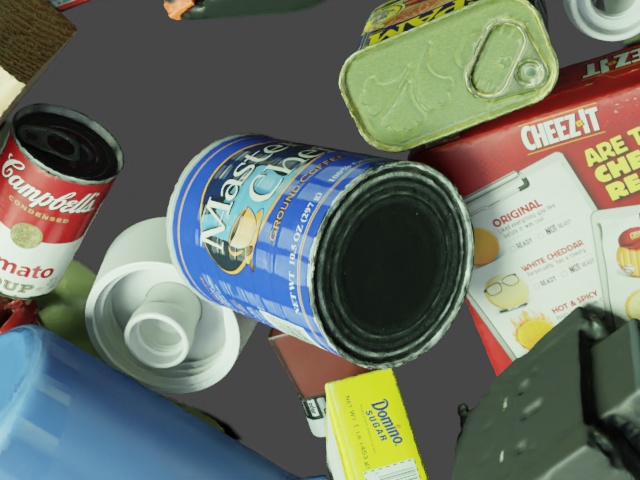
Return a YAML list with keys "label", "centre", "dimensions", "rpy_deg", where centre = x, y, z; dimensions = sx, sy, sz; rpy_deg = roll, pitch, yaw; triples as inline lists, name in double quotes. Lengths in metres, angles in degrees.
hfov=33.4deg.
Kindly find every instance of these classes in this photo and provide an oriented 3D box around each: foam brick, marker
- label: "foam brick"
  centre: [0.008, 0.050, 0.644]
  dimensions: [0.051, 0.078, 0.053]
  rpy_deg: [-18, 117, 19]
- label: "marker"
  centre: [-0.014, 0.077, 0.697]
  dimensions: [0.020, 0.020, 0.121]
  rpy_deg: [-11, 118, 16]

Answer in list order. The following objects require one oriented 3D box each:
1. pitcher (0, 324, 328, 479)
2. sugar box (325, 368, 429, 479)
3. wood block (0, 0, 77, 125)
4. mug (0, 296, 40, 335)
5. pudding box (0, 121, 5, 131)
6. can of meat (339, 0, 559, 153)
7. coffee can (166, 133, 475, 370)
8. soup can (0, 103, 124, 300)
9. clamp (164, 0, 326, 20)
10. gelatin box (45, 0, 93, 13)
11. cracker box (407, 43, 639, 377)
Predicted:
- label: "pitcher"
  centre: [-0.125, 0.164, 0.667]
  dimensions: [0.242, 0.149, 0.145]
  rpy_deg: [41, 152, -30]
- label: "sugar box"
  centre: [0.034, 0.150, 0.642]
  dimensions: [0.048, 0.093, 0.176]
  rpy_deg: [-14, 156, -4]
- label: "wood block"
  centre: [-0.236, -0.058, 0.575]
  dimensions: [0.090, 0.090, 0.206]
  rpy_deg: [40, 116, -16]
- label: "mug"
  centre: [-0.232, 0.075, 0.701]
  dimensions: [0.117, 0.081, 0.093]
  rpy_deg: [-27, 111, 23]
- label: "pudding box"
  centre: [-0.260, -0.087, 0.637]
  dimensions: [0.090, 0.039, 0.113]
  rpy_deg: [-26, 115, 20]
- label: "can of meat"
  centre: [0.067, -0.098, 0.543]
  dimensions: [0.102, 0.084, 0.057]
  rpy_deg: [-20, 114, 20]
- label: "coffee can"
  centre: [-0.004, 0.001, 0.564]
  dimensions: [0.141, 0.102, 0.103]
  rpy_deg: [16, 135, 53]
- label: "soup can"
  centre: [-0.169, -0.022, 0.641]
  dimensions: [0.068, 0.068, 0.102]
  rpy_deg: [30, 121, -8]
- label: "clamp"
  centre: [0.010, -0.162, 0.530]
  dimensions: [0.210, 0.036, 0.164]
  rpy_deg: [-28, 134, 35]
- label: "gelatin box"
  centre: [-0.133, -0.172, 0.569]
  dimensions: [0.073, 0.030, 0.089]
  rpy_deg: [-15, 116, 17]
- label: "cracker box"
  centre: [0.164, 0.008, 0.594]
  dimensions: [0.164, 0.072, 0.213]
  rpy_deg: [-16, 115, 19]
